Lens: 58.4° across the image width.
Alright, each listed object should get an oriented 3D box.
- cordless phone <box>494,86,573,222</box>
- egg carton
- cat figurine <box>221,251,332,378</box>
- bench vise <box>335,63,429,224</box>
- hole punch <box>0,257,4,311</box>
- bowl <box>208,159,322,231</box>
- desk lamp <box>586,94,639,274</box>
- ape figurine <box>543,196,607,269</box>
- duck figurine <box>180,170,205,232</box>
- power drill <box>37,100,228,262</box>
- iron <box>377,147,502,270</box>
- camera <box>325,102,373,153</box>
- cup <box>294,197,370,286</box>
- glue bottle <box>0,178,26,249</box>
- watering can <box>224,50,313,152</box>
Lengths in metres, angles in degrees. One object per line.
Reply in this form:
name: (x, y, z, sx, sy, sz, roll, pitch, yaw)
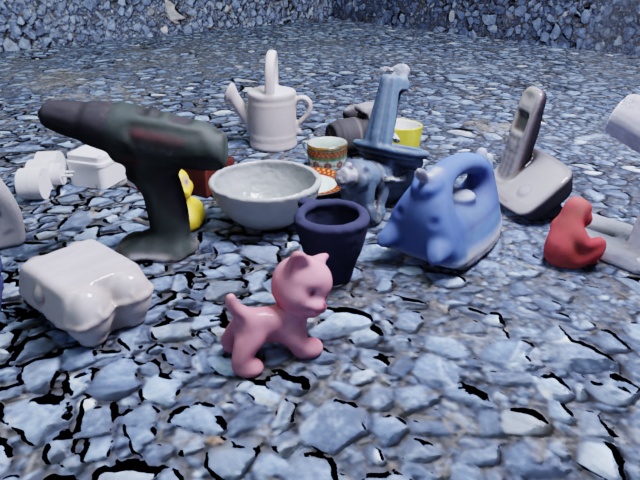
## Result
cordless phone: (0.330, -0.134, 0.886, 0.094, 0.185, 0.147, -7, 28, -14)
egg carton: (-0.264, 0.055, 0.640, 0.149, 0.069, 0.107, 21, 34, 35)
cat figurine: (-0.038, 0.061, 0.577, 0.128, 0.118, 0.067, -14, 30, -26)
bench vise: (0.101, -0.145, 0.867, 0.121, 0.220, 0.208, 8, 28, 15)
hole punch: (-0.419, 0.037, 0.650, 0.101, 0.091, 0.108, -12, 29, -22)
bowl: (-0.080, -0.060, 0.860, 0.167, 0.075, 0.167, 0, 27, 0)
desk lamp: (0.429, -0.068, 0.727, 0.118, 0.214, 0.202, -22, 35, -36)
ape figurine: (0.333, -0.013, 0.752, 0.076, 0.092, 0.077, -8, 28, -15)
duck figurine: (-0.215, -0.068, 0.862, 0.078, 0.086, 0.104, -11, 29, -21)
power drill: (-0.232, -0.078, 0.747, 0.229, 0.208, 0.075, -1, 27, -2)
iron: (0.191, -0.061, 0.791, 0.118, 0.141, 0.259, 21, 34, 35)
camera: (0.075, -0.230, 1.164, 0.137, 0.101, 0.142, -13, 30, -23)
cup: (0.007, 0.003, 0.717, 0.092, 0.095, 0.117, -17, 32, -30)
glue bottle: (-0.453, -0.069, 0.766, 0.078, 0.173, 0.037, -13, 30, -23)
watering can: (-0.106, -0.286, 1.169, 0.173, 0.194, 0.100, -8, 28, -16)
